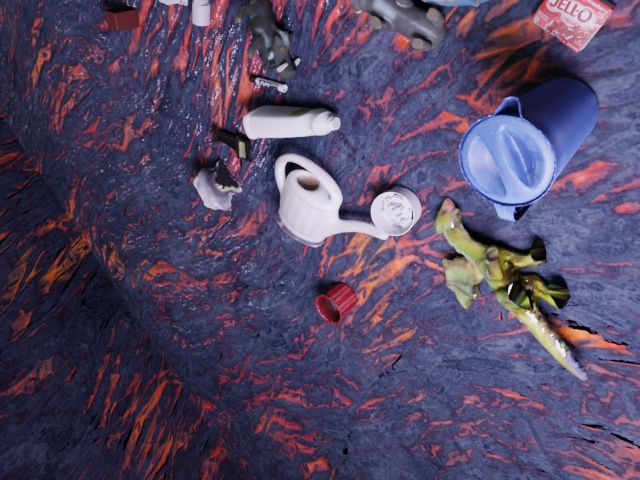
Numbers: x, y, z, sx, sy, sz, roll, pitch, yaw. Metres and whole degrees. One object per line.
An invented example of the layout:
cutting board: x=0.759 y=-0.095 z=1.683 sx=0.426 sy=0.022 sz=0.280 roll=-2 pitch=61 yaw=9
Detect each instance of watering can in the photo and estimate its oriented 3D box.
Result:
watering can: x=0.004 y=-0.064 z=1.265 sx=0.351 sy=0.105 sz=0.219 roll=43 pitch=141 yaw=18

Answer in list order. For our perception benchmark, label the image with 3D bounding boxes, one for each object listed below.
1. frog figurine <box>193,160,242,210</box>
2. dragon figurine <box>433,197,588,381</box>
frog figurine: x=-0.325 y=-0.143 z=1.550 sx=0.136 sy=0.125 sz=0.157 roll=41 pitch=131 yaw=-13
dragon figurine: x=0.354 y=0.099 z=1.044 sx=0.409 sy=0.123 sz=0.241 roll=63 pitch=159 yaw=-5
